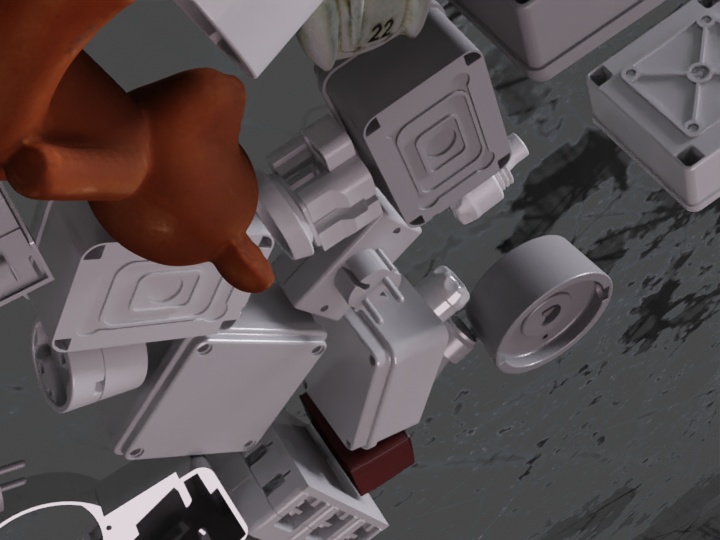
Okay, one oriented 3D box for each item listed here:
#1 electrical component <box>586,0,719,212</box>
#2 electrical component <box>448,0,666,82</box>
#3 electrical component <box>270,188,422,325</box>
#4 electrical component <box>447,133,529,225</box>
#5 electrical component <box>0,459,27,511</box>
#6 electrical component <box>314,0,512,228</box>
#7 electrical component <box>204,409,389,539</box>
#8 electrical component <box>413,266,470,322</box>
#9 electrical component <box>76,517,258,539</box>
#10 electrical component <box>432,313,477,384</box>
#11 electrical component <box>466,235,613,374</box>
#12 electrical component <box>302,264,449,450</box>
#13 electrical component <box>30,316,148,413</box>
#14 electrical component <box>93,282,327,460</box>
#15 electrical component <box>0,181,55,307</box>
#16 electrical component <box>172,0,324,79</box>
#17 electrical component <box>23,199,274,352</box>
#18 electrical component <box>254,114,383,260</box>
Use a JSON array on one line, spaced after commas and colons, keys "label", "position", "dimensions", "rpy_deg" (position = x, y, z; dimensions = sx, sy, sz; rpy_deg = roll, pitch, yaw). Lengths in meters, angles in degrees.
[{"label": "electrical component", "position": [0.223, -0.111, 0.701], "dimensions": [0.109, 0.108, 0.056], "rpy_deg": [-35, 145, -2]}, {"label": "electrical component", "position": [0.094, -0.162, 0.515], "dimensions": [0.109, 0.108, 0.056], "rpy_deg": [-34, 145, -3]}, {"label": "electrical component", "position": [0.000, 0.000, 0.663], "dimensions": [0.083, 0.075, 0.047], "rpy_deg": [-47, 146, 16]}, {"label": "electrical component", "position": [0.078, -0.062, 0.688], "dimensions": [0.062, 0.043, 0.043], "rpy_deg": [-37, 148, 0]}, {"label": "electrical component", "position": [-0.237, 0.132, 0.638], "dimensions": [0.079, 0.043, 0.077], "rpy_deg": [-16, 142, -29]}, {"label": "electrical component", "position": [0.031, -0.087, 0.598], "dimensions": [0.078, 0.057, 0.113], "rpy_deg": [-35, 148, -2]}, {"label": "electrical component", "position": [-0.051, 0.162, 0.808], "dimensions": [0.062, 0.089, 0.150], "rpy_deg": [-39, 148, 4]}, {"label": "electrical component", "position": [0.048, 0.027, 0.780], "dimensions": [0.061, 0.035, 0.035], "rpy_deg": [-41, 147, 10]}, {"label": "electrical component", "position": [-0.138, 0.234, 0.845], "dimensions": [0.105, 0.060, 0.186], "rpy_deg": [-48, 146, 18]}, {"label": "electrical component", "position": [0.055, 0.058, 0.817], "dimensions": [0.055, 0.045, 0.045], "rpy_deg": [-44, 147, 11]}, {"label": "electrical component", "position": [0.132, 0.021, 0.827], "dimensions": [0.108, 0.060, 0.108], "rpy_deg": [-25, 146, -18]}, {"label": "electrical component", "position": [0.007, 0.062, 0.746], "dimensions": [0.057, 0.078, 0.113], "rpy_deg": [-20, 144, -29]}, {"label": "electrical component", "position": [-0.151, 0.047, 0.602], "dimensions": [0.047, 0.055, 0.055], "rpy_deg": [-13, 141, -38]}, {"label": "electrical component", "position": [-0.094, 0.061, 0.670], "dimensions": [0.109, 0.056, 0.108], "rpy_deg": [5, 129, -46]}, {"label": "electrical component", "position": [-0.207, 0.000, 0.468], "dimensions": [0.121, 0.063, 0.078], "rpy_deg": [-28, 106, -13]}, {"label": "electrical component", "position": [-0.056, -0.134, 0.415], "dimensions": [0.060, 0.108, 0.108], "rpy_deg": [-43, 147, 0]}, {"label": "electrical component", "position": [-0.113, -0.008, 0.564], "dimensions": [0.113, 0.057, 0.078], "rpy_deg": [-5, 136, -40]}, {"label": "electrical component", "position": [-0.028, -0.042, 0.602], "dimensions": [0.057, 0.058, 0.078], "rpy_deg": [-34, 148, -9]}]
